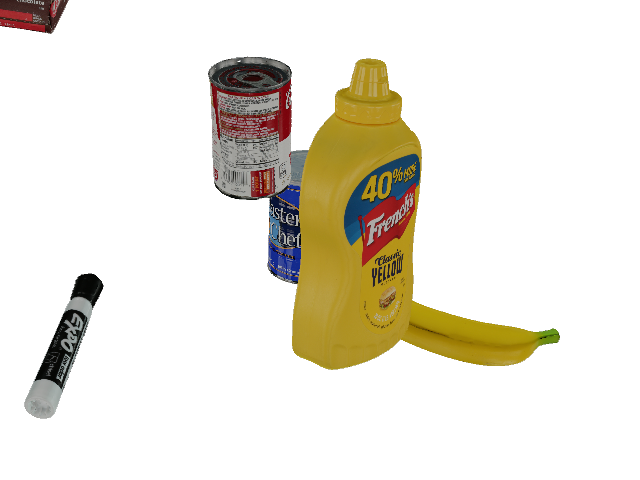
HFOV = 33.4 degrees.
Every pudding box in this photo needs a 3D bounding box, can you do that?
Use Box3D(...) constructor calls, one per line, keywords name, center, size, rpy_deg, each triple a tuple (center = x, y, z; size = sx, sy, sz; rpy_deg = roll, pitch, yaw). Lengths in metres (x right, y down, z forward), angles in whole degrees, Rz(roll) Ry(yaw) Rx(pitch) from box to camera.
Box3D(name="pudding box", center=(-0.252, -0.215, 0.874), size=(0.090, 0.039, 0.113), rpy_deg=(8, 36, -4))

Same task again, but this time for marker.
Box3D(name="marker", center=(-0.161, 0.063, 0.678), size=(0.020, 0.020, 0.121), rpy_deg=(0, 38, 7))

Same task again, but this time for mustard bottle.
Box3D(name="mustard bottle", center=(0.026, -0.020, 0.677), size=(0.058, 0.192, 0.096), rpy_deg=(21, 30, 36))

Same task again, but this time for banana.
Box3D(name="banana", center=(0.101, 0.074, 0.923), size=(0.198, 0.037, 0.069), rpy_deg=(16, 14, 28))

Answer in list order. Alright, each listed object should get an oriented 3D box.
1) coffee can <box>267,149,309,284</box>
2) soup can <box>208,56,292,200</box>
Box3D(name="coffee can", center=(-0.014, -0.029, 1.333), size=(0.103, 0.140, 0.103), rpy_deg=(2, 27, -1))
Box3D(name="soup can", center=(-0.058, -0.093, 0.888), size=(0.068, 0.102, 0.068), rpy_deg=(1, 31, -1))
